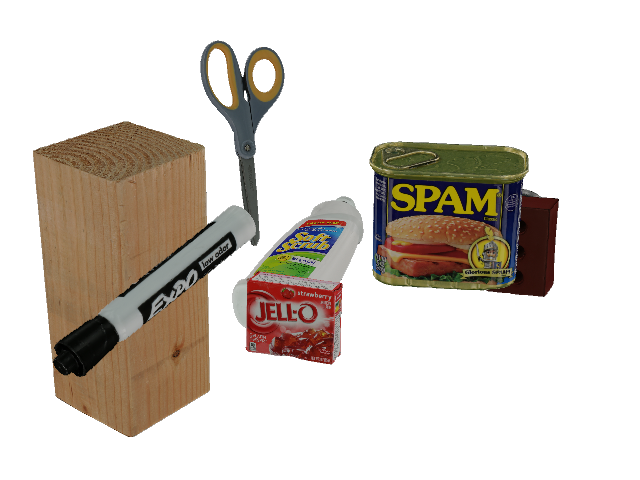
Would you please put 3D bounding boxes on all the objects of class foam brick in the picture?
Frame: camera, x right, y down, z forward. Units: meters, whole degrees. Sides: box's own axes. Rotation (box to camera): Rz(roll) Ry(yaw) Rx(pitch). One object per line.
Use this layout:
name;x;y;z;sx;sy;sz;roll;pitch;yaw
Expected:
foam brick;0.172;0.004;0.910;0.053;0.078;0.051;5;15;20

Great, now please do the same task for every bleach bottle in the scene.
bleach bottle;-0.015;0.017;1.307;0.103;0.068;0.250;6;33;18

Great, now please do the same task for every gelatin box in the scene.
gelatin box;-0.025;0.072;0.998;0.089;0.073;0.030;7;17;17

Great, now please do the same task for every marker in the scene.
marker;-0.075;0.022;0.490;0.020;0.020;0.120;0;32;46

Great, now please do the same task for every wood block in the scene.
wood block;-0.144;0.028;0.798;0.090;0.206;0.090;20;31;34

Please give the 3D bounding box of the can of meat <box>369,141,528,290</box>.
can of meat;0.083;-0.016;0.708;0.102;0.084;0.057;3;24;8

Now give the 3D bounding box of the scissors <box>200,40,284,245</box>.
scissors;-0.061;-0.105;1.064;0.096;0.202;0.016;-24;11;-26

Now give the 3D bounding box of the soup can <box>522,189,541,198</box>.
soup can;0.220;0.000;1.227;0.068;0.102;0.068;-3;30;1
